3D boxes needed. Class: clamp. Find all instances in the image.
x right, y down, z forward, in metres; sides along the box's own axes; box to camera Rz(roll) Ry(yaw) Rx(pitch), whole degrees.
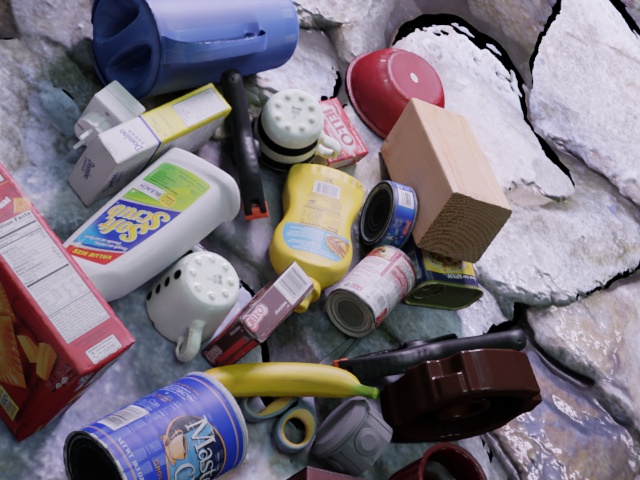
[{"bbox_3d":[0.117,0.130,1.206,0.209,0.165,0.036,-9,86,-29],"label":"clamp"},{"bbox_3d":[-0.089,-0.111,1.236,0.039,0.120,0.171,-15,68,1],"label":"clamp"}]

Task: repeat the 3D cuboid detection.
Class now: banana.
[{"bbox_3d":[-0.041,0.146,1.111,0.197,0.070,0.037,3,83,-19],"label":"banana"}]

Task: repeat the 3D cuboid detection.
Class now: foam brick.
[{"bbox_3d":[0.006,0.271,1.095,0.078,0.053,0.051,17,54,-24],"label":"foam brick"}]

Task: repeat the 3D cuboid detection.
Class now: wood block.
[{"bbox_3d":[0.155,-0.077,1.344,0.090,0.091,0.206,16,34,-24],"label":"wood block"}]

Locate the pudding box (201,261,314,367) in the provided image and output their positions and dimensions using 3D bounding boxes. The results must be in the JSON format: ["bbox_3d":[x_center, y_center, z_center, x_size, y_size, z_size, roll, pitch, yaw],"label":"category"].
[{"bbox_3d":[-0.066,0.083,1.137,0.039,0.090,0.113,48,46,-2],"label":"pudding box"}]

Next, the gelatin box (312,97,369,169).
[{"bbox_3d":[0.011,-0.136,1.368,0.073,0.030,0.089,-19,74,-41],"label":"gelatin box"}]

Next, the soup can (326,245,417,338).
[{"bbox_3d":[0.061,0.060,1.254,0.068,0.069,0.102,48,47,0],"label":"soup can"}]

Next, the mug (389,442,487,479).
[{"bbox_3d":[0.123,0.286,1.145,0.093,0.082,0.117,14,55,-28],"label":"mug"}]

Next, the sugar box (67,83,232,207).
[{"bbox_3d":[-0.186,-0.106,1.170,0.175,0.093,0.048,-30,81,-43],"label":"sugar box"}]

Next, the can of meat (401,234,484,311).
[{"bbox_3d":[0.147,0.036,1.338,0.101,0.058,0.084,9,56,-31],"label":"can of meat"}]

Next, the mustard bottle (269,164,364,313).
[{"bbox_3d":[-0.008,0.002,1.247,0.096,0.058,0.191,17,53,-8],"label":"mustard bottle"}]

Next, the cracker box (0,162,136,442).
[{"bbox_3d":[-0.282,0.055,0.953,0.214,0.164,0.072,52,45,3],"label":"cracker box"}]

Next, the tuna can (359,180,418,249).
[{"bbox_3d":[0.083,-0.029,1.314,0.033,0.086,0.086,16,54,-24],"label":"tuna can"}]

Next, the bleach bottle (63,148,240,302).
[{"bbox_3d":[-0.197,0.010,1.086,0.103,0.068,0.250,29,55,21],"label":"bleach bottle"}]

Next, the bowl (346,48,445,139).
[{"bbox_3d":[0.117,-0.208,1.472,0.161,0.055,0.162,17,54,-25],"label":"bowl"}]

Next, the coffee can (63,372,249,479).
[{"bbox_3d":[-0.152,0.197,0.996,0.140,0.103,0.103,-23,77,-42],"label":"coffee can"}]

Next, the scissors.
[{"bbox_3d":[-0.001,0.169,1.175,0.201,0.016,0.096,-17,67,-40],"label":"scissors"}]

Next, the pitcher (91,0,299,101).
[{"bbox_3d":[-0.134,-0.242,1.262,0.242,0.145,0.149,-18,71,-44],"label":"pitcher"}]

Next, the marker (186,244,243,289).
[{"bbox_3d":[-0.134,0.015,1.180,0.121,0.020,0.020,40,47,-8],"label":"marker"}]
